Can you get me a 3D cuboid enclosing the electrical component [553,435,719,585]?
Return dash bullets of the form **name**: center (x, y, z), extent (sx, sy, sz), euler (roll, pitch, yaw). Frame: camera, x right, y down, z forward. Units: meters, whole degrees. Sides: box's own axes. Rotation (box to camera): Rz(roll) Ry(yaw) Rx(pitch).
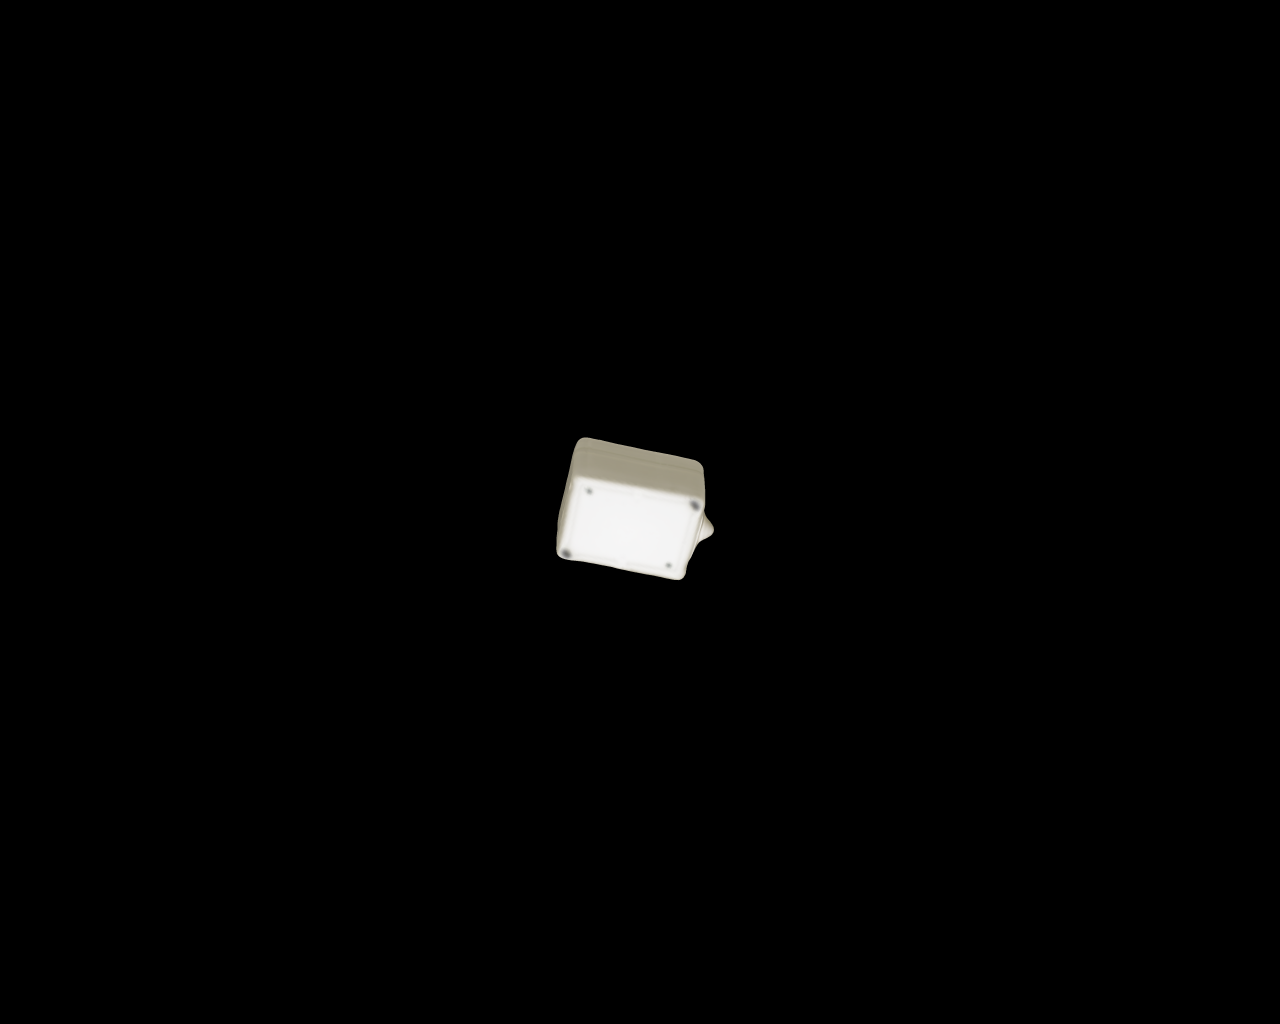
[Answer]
- **electrical component**: center (0.001, -0.003, 0.650), extent (0.096, 0.061, 0.061), euler (11, 30, -7)
